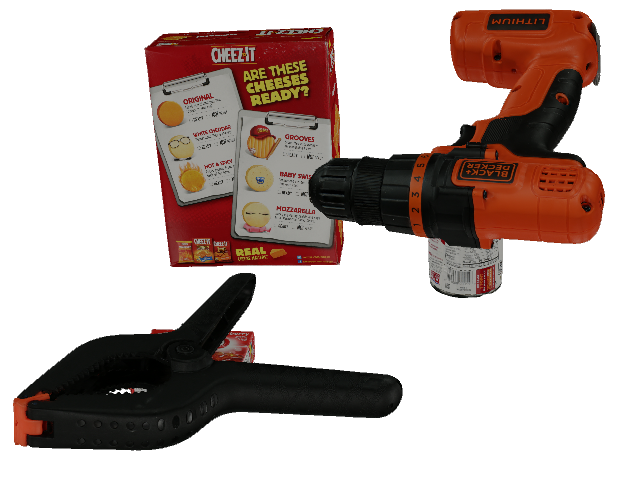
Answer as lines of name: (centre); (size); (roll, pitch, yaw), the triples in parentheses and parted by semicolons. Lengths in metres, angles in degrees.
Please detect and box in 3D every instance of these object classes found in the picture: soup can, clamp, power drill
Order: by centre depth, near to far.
clamp: (-0.080, 0.073, 0.623); (0.209, 0.036, 0.165); (-9, 27, -29)
power drill: (0.100, -0.075, 0.697); (0.185, 0.187, 0.057); (6, -40, 21)
soup can: (0.131, -0.007, 0.961); (0.068, 0.102, 0.068); (-2, 23, 1)

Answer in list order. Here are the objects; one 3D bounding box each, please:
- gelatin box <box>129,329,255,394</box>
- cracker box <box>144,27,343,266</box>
gelatin box: (-0.103, 0.099, 0.861); (0.089, 0.030, 0.073); (1, 22, 8)
cracker box: (-0.065, -0.084, 0.989); (0.164, 0.214, 0.072); (-1, 23, 6)
